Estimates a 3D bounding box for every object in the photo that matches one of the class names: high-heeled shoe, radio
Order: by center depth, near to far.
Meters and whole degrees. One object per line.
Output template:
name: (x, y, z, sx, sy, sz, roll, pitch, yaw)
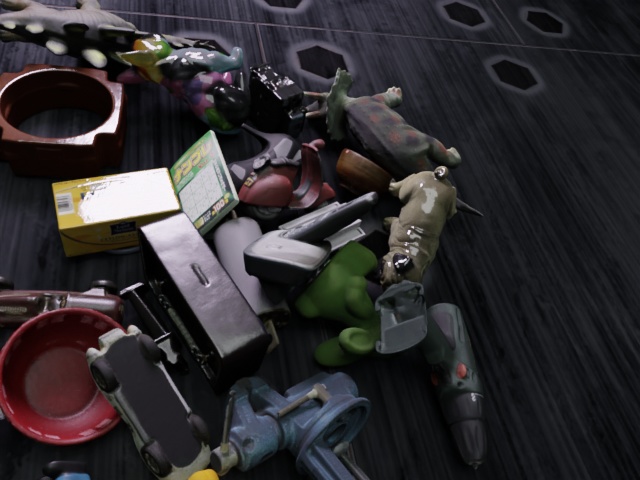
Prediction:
radio: (-0.162, 0.085, 0.726, 0.073, 0.131, 0.230, -24, 62, -29)
high-heeled shoe: (-0.110, -0.094, 0.938, 0.145, 0.086, 0.249, 32, 62, -26)

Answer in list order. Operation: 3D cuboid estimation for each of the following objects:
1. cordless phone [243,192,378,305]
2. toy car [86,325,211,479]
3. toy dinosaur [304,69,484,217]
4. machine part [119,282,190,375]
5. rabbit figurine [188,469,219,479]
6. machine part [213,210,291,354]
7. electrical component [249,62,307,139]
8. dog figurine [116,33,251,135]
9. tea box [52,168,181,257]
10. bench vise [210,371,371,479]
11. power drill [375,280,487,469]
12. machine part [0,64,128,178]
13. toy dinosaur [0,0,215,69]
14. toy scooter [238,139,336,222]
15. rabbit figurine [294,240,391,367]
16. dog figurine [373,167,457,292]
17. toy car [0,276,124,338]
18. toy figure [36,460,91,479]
cordless phone: (-0.002, -0.002, 0.735, 0.088, 0.184, 0.146, 57, 19, -4)
toy car: (-0.203, 0.197, 0.643, 0.073, 0.056, 0.201, -31, 87, -38)
toy dinosaur: (0.124, -0.183, 0.987, 0.192, 0.131, 0.405, -11, 48, -43)
machine part: (-0.220, 0.116, 0.721, 0.039, 0.084, 0.139, -36, 69, -9)
rabbit figurine: (-0.112, 0.312, 0.537, 0.122, 0.173, 0.162, -27, 59, -35)
machine part: (-0.103, 0.053, 0.801, 0.079, 0.079, 0.243, -9, 55, -21)
electrical component: (-0.083, -0.253, 1.023, 0.058, 0.114, 0.134, -29, 63, -29)
dog figurine: (-0.250, -0.284, 0.978, 0.219, 0.108, 0.191, -4, 74, -27)
tea box: (-0.302, -0.044, 0.808, 0.170, 0.068, 0.098, -10, 53, -22)
bench vise: (-0.002, 0.249, 0.629, 0.241, 0.128, 0.223, 40, 25, 31)
power drill: (0.160, 0.164, 0.730, 0.207, 0.086, 0.232, 39, 37, -32)
machine part: (-0.435, -0.200, 0.907, 0.201, 0.087, 0.201, 1, 54, -14)
toy dinosaur: (-0.418, -0.387, 1.023, 0.199, 0.105, 0.471, 33, 35, 25)
toy scooter: (-0.046, -0.101, 0.884, 0.184, 0.135, 0.075, -3, 24, -35)
rabbit figurine: (0.057, 0.109, 0.779, 0.170, 0.121, 0.159, 42, 46, -1)
dog figurine: (0.156, -0.012, 0.852, 0.121, 0.172, 0.191, 12, 33, 7)
toy car: (-0.369, 0.092, 0.719, 0.202, 0.053, 0.089, 5, 55, -13)
toy figure: (-0.248, 0.321, 0.553, 0.089, 0.082, 0.180, -11, 54, -20)
